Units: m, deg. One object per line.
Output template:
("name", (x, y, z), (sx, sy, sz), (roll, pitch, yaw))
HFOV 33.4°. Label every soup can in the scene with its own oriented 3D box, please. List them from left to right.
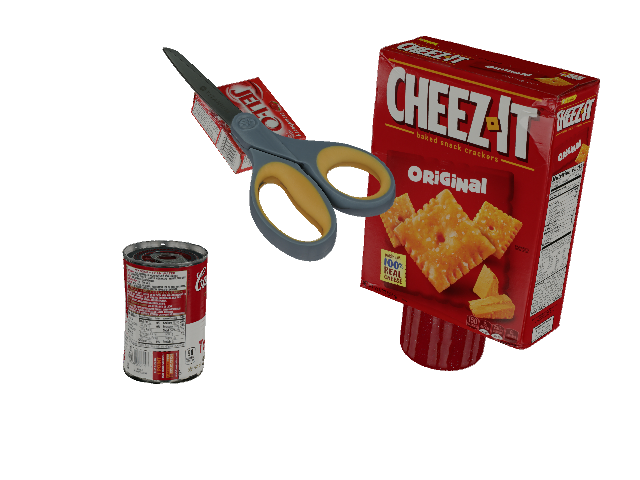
("soup can", (-0.127, 0.058, 0.865), (0.068, 0.102, 0.068), (3, 15, -1))

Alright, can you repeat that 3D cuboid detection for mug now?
("mug", (0.117, 0.064, 1.026), (0.093, 0.081, 0.117), (-2, 29, -11))

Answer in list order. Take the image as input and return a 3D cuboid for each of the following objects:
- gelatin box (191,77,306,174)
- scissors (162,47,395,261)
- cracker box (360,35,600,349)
("gelatin box", (-0.068, -0.110, 1.000), (0.073, 0.089, 0.030), (-19, -31, -32))
("scissors", (-0.024, -0.067, 0.655), (0.096, 0.202, 0.016), (-14, -39, -16))
("cracker box", (0.119, -0.039, 0.854), (0.164, 0.214, 0.071), (22, 31, 34))
